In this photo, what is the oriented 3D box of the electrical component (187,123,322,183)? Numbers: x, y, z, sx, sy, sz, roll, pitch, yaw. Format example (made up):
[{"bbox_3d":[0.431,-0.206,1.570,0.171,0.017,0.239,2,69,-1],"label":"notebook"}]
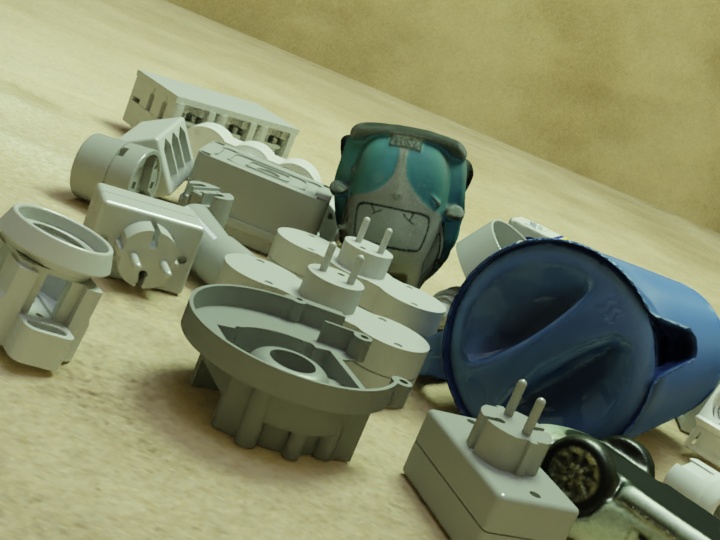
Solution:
[{"bbox_3d":[-0.105,-0.088,0.976,0.138,0.052,0.073,23,14,0],"label":"electrical component"}]

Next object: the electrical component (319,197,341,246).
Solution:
[{"bbox_3d":[-0.023,-0.043,0.951,0.043,0.043,0.081,27,14,18],"label":"electrical component"}]

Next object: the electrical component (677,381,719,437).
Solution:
[{"bbox_3d":[0.299,0.106,0.848,0.077,0.065,0.047,23,14,3],"label":"electrical component"}]

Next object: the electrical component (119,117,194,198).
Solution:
[{"bbox_3d":[-0.181,-0.087,0.858,0.077,0.047,0.065,-5,22,13],"label":"electrical component"}]

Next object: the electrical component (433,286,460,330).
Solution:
[{"bbox_3d":[0.068,0.032,0.832,0.035,0.035,0.061,28,17,23],"label":"electrical component"}]

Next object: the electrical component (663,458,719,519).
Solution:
[{"bbox_3d":[0.209,0.138,0.642,0.040,0.040,0.046,16,9,-25],"label":"electrical component"}]

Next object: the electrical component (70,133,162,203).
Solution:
[{"bbox_3d":[-0.179,-0.069,0.788,0.047,0.055,0.055,21,13,9],"label":"electrical component"}]

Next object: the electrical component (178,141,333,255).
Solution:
[{"bbox_3d":[-0.084,-0.054,0.871,0.113,0.057,0.078,22,13,-3],"label":"electrical component"}]

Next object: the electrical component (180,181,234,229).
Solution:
[{"bbox_3d":[-0.115,-0.037,0.778,0.040,0.046,0.040,21,14,-5],"label":"electrical component"}]

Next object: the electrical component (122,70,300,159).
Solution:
[{"bbox_3d":[-0.152,-0.144,1.093,0.150,0.061,0.089,10,19,-42],"label":"electrical component"}]

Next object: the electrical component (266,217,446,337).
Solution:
[{"bbox_3d":[0.000,0.000,0.762,0.138,0.073,0.052,28,15,22],"label":"electrical component"}]

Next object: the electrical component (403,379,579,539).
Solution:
[{"bbox_3d":[0.069,0.091,0.523,0.047,0.075,0.083,16,15,-26],"label":"electrical component"}]

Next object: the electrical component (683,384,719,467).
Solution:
[{"bbox_3d":[0.278,0.110,0.784,0.042,0.081,0.063,33,-11,33],"label":"electrical component"}]

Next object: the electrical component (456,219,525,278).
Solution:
[{"bbox_3d":[0.114,0.012,0.846,0.099,0.064,0.099,41,24,-23],"label":"electrical component"}]

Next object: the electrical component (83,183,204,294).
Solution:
[{"bbox_3d":[-0.133,-0.013,0.659,0.066,0.047,0.076,16,15,-25],"label":"electrical component"}]

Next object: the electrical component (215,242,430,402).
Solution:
[{"bbox_3d":[-0.021,0.020,0.653,0.138,0.073,0.052,25,14,11],"label":"electrical component"}]

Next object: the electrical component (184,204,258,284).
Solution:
[{"bbox_3d":[-0.098,-0.010,0.719,0.065,0.044,0.044,37,19,31],"label":"electrical component"}]

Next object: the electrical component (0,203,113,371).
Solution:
[{"bbox_3d":[-0.156,0.004,0.522,0.058,0.057,0.078,22,11,-40],"label":"electrical component"}]
